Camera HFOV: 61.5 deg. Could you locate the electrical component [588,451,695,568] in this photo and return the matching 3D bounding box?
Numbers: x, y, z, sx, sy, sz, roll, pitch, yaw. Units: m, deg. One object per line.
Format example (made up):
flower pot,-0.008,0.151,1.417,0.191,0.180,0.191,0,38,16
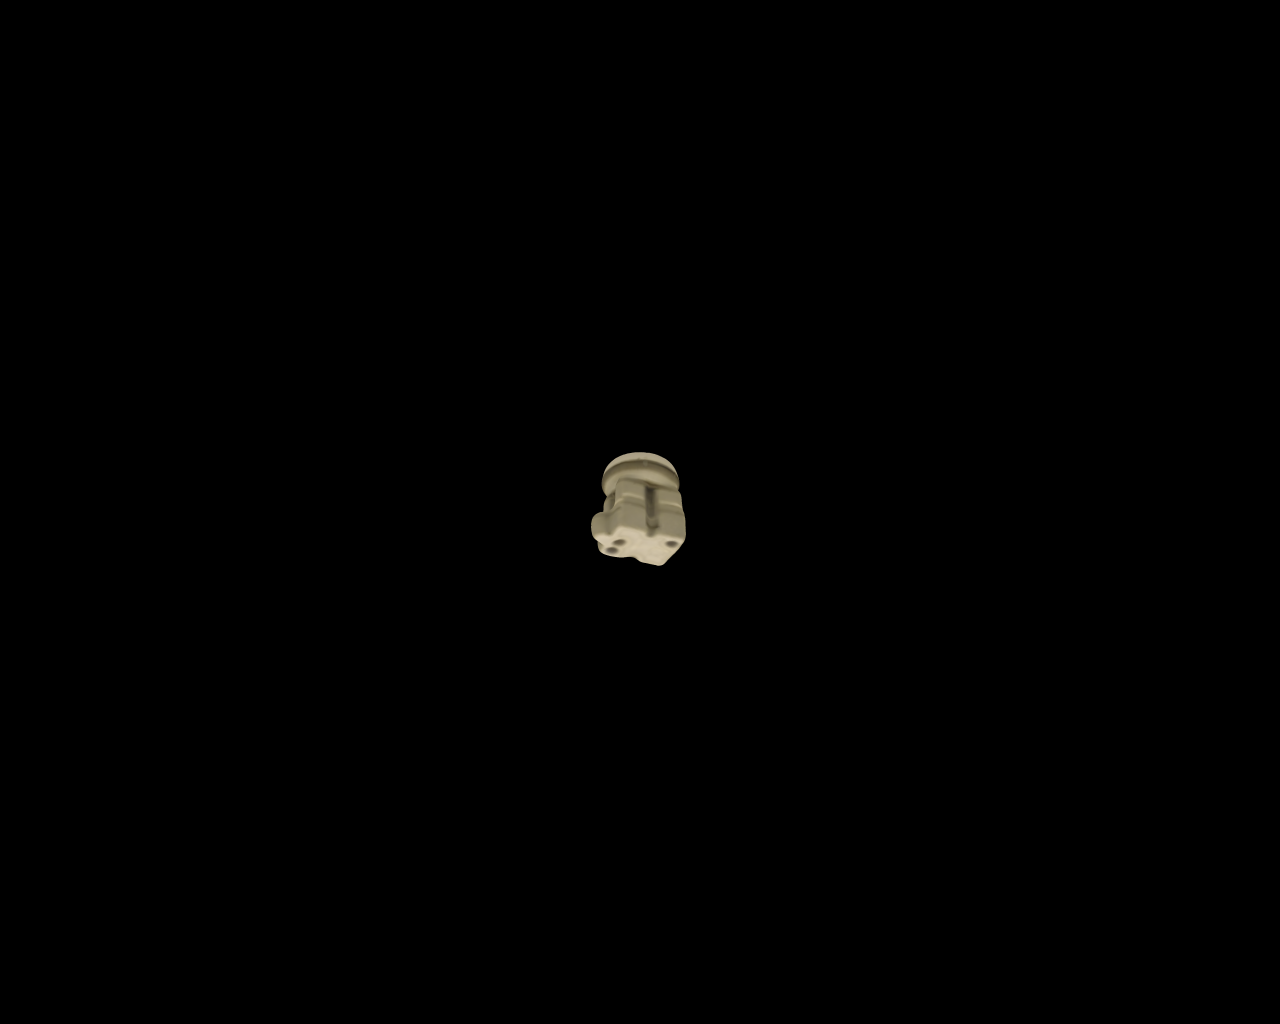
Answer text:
electrical component,0.001,-0.003,0.650,0.066,0.055,0.048,14,-36,-20
